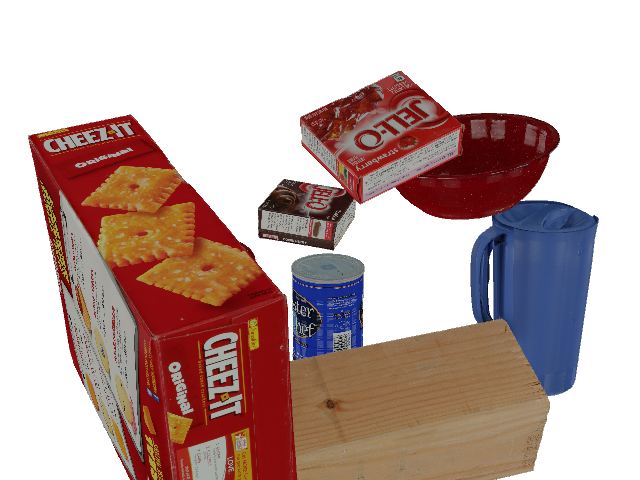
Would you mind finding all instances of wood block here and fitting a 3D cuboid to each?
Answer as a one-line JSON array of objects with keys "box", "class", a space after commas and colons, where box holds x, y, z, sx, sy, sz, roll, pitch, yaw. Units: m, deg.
[{"box": [0.055, 0.136, 0.808, 0.206, 0.090, 0.091, -10, 44, -12], "class": "wood block"}]

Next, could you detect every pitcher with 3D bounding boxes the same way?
[{"box": [0.277, 0.077, 1.392, 0.149, 0.243, 0.144, 5, 20, 16], "class": "pitcher"}]

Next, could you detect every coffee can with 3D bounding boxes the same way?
[{"box": [0.011, 0.101, 1.511, 0.103, 0.140, 0.103, 0, 20, 0], "class": "coffee can"}]

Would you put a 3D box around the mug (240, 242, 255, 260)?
[{"box": [-0.097, 0.059, 0.962, 0.093, 0.081, 0.117, -18, 35, -27], "class": "mug"}]

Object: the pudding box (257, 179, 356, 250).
[{"box": [-0.013, -0.030, 1.191, 0.090, 0.039, 0.113, 9, 24, 11], "class": "pudding box"}]

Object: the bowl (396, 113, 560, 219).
[{"box": [0.129, -0.061, 0.935, 0.162, 0.055, 0.162, -8, 23, 3], "class": "bowl"}]

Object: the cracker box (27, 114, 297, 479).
[{"box": [-0.086, 0.049, 0.574, 0.072, 0.164, 0.214, -16, 35, -21], "class": "cracker box"}]

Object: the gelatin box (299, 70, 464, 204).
[{"box": [0.042, -0.072, 0.729, 0.089, 0.030, 0.073, -27, 52, -19], "class": "gelatin box"}]
